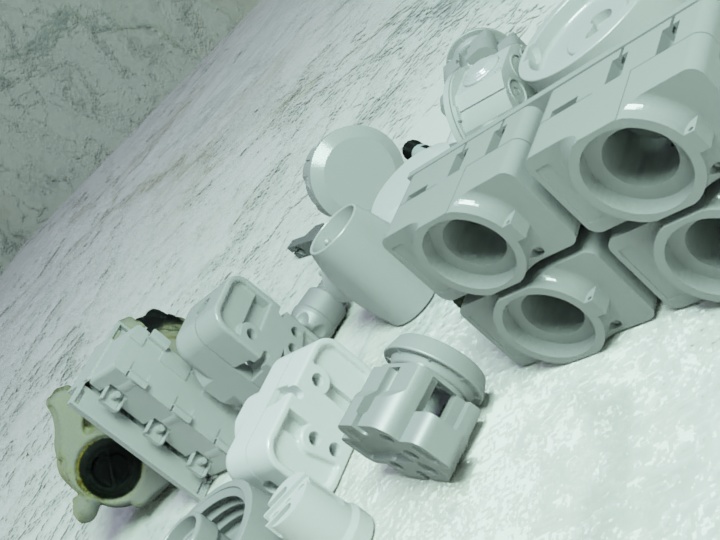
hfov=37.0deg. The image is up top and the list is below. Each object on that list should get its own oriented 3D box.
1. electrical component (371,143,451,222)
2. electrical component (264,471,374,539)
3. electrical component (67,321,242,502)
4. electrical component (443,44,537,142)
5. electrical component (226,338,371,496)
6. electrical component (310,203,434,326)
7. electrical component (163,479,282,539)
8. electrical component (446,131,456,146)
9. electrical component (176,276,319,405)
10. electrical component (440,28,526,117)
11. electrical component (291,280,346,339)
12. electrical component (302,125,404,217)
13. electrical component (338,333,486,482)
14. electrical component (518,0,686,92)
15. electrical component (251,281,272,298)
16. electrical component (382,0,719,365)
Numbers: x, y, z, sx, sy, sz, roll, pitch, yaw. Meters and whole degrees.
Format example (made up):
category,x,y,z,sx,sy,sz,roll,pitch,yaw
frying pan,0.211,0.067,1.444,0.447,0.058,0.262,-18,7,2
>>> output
category,x,y,z,sx,sy,sz,roll,pitch,yaw
electrical component,0.047,-0.044,0.745,0.080,0.051,0.080,-42,20,19
electrical component,-0.022,0.133,0.565,0.040,0.046,0.040,-42,20,19
electrical component,-0.138,0.098,0.775,0.063,0.121,0.078,-30,27,40
electrical component,0.097,-0.104,0.709,0.051,0.080,0.080,-25,29,39
electrical component,-0.038,0.095,0.661,0.059,0.054,0.095,-28,28,47
electrical component,0.000,0.000,0.725,0.079,0.077,0.044,-21,34,55
electrical component,-0.081,0.169,0.604,0.108,0.060,0.108,-42,20,19
electrical component,0.086,-0.103,0.792,0.044,0.044,0.065,-26,34,50
electrical component,-0.079,0.058,0.761,0.059,0.095,0.053,-35,23,35
electrical component,0.097,-0.155,0.840,0.078,0.058,0.057,-40,23,24
electrical component,-0.025,0.024,0.801,0.061,0.035,0.035,-55,19,-25
electrical component,-0.007,-0.078,0.891,0.080,0.080,0.051,-52,13,-8
electrical component,0.030,0.070,0.555,0.078,0.058,0.057,-12,44,60
electrical component,0.158,-0.137,0.661,0.108,0.060,0.108,-42,20,19
electrical component,-0.103,0.037,0.945,0.046,0.040,0.040,-52,18,-26
electrical component,0.110,-0.027,0.487,0.186,0.105,0.060,-29,27,46
